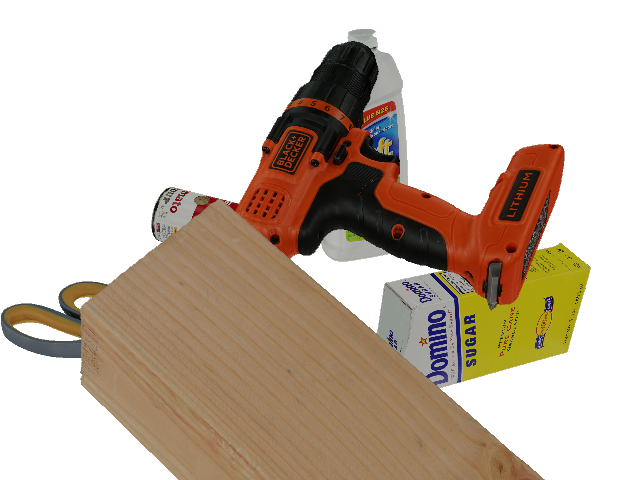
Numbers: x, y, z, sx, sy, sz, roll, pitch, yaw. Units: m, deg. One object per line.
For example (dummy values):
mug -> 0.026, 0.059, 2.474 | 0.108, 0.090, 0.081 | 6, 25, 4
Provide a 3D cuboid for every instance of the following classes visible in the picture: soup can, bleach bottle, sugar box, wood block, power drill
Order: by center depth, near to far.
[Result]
wood block -> -0.008, 0.091, 0.497 | 0.090, 0.206, 0.090 | -41, -17, -30
power drill -> 0.055, -0.044, 0.685 | 0.188, 0.184, 0.057 | 15, -30, 19
sugar box -> 0.130, 0.065, 0.866 | 0.175, 0.093, 0.048 | -13, 37, -27
bleach bottle -> 0.045, -0.106, 1.183 | 0.102, 0.251, 0.068 | -10, 24, -12
soup can -> -0.137, -0.019, 1.248 | 0.102, 0.068, 0.068 | 15, 5, 18

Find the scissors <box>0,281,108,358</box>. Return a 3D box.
scissors -> -0.116, 0.067, 0.717 | 0.202, 0.016, 0.096 | 12, 28, 13
